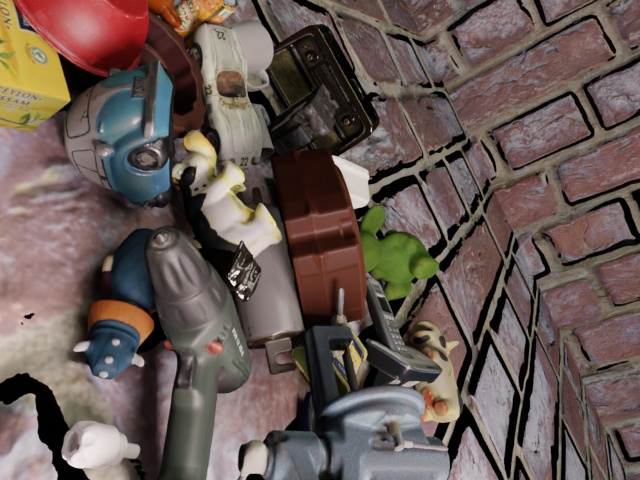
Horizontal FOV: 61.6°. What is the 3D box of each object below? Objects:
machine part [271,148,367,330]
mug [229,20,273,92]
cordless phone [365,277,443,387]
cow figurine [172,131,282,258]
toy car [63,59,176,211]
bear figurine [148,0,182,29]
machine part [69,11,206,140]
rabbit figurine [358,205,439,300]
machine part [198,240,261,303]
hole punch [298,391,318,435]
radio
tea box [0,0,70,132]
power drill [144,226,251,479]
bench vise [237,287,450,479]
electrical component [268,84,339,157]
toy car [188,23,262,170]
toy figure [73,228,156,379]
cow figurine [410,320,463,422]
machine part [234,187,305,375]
[{"bbox_3d":[-0.001,-0.002,0.704,0.202,0.087,0.200,-104,-175,-48],"label":"machine part"},{"bbox_3d":[-0.130,-0.279,0.835,0.107,0.081,0.109,-39,108,-49],"label":"mug"},{"bbox_3d":[0.125,0.158,0.919,0.146,0.089,0.184,21,47,-52],"label":"cordless phone"},{"bbox_3d":[-0.127,-0.045,0.627,0.167,0.098,0.068,51,-7,15],"label":"cow figurine"},{"bbox_3d":[-0.197,-0.101,0.532,0.103,0.161,0.109,5,62,-14],"label":"toy car"},{"bbox_3d":[-0.237,-0.350,0.646,0.195,0.132,0.120,6,49,-52],"label":"bear figurine"},{"bbox_3d":[-0.213,-0.200,0.642,0.179,0.056,0.179,41,37,-40],"label":"machine part"},{"bbox_3d":[0.110,0.016,0.974,0.170,0.121,0.159,9,56,-41],"label":"rabbit figurine"},{"bbox_3d":[-0.109,0.036,0.557,0.039,0.139,0.084,-40,108,-33],"label":"machine part"},{"bbox_3d":[0.025,0.260,0.677,0.142,0.092,0.116,43,63,-40],"label":"hole punch"},{"bbox_3d":[0.004,-0.270,0.992,0.229,0.131,0.073,58,27,-14],"label":"radio"},{"bbox_3d":[-0.299,-0.190,0.472,0.098,0.068,0.169,-5,72,-61],"label":"tea box"},{"bbox_3d":[-0.118,0.127,0.457,0.231,0.086,0.207,80,7,-60],"label":"power drill"},{"bbox_3d":[0.017,0.179,0.567,0.224,0.128,0.241,1,46,-13],"label":"bench vise"},{"bbox_3d":[-0.035,-0.184,0.874,0.058,0.115,0.134,50,31,-19],"label":"electrical component"},{"bbox_3d":[-0.128,-0.195,0.742,0.073,0.056,0.201,-14,92,-46],"label":"toy car"},{"bbox_3d":[-0.176,0.060,0.497,0.057,0.064,0.154,92,5,-51],"label":"toy figure"},{"bbox_3d":[0.217,0.241,1.006,0.127,0.085,0.195,25,44,-42],"label":"cow figurine"},{"bbox_3d":[-0.073,0.044,0.668,0.079,0.079,0.243,18,54,-55],"label":"machine part"}]
